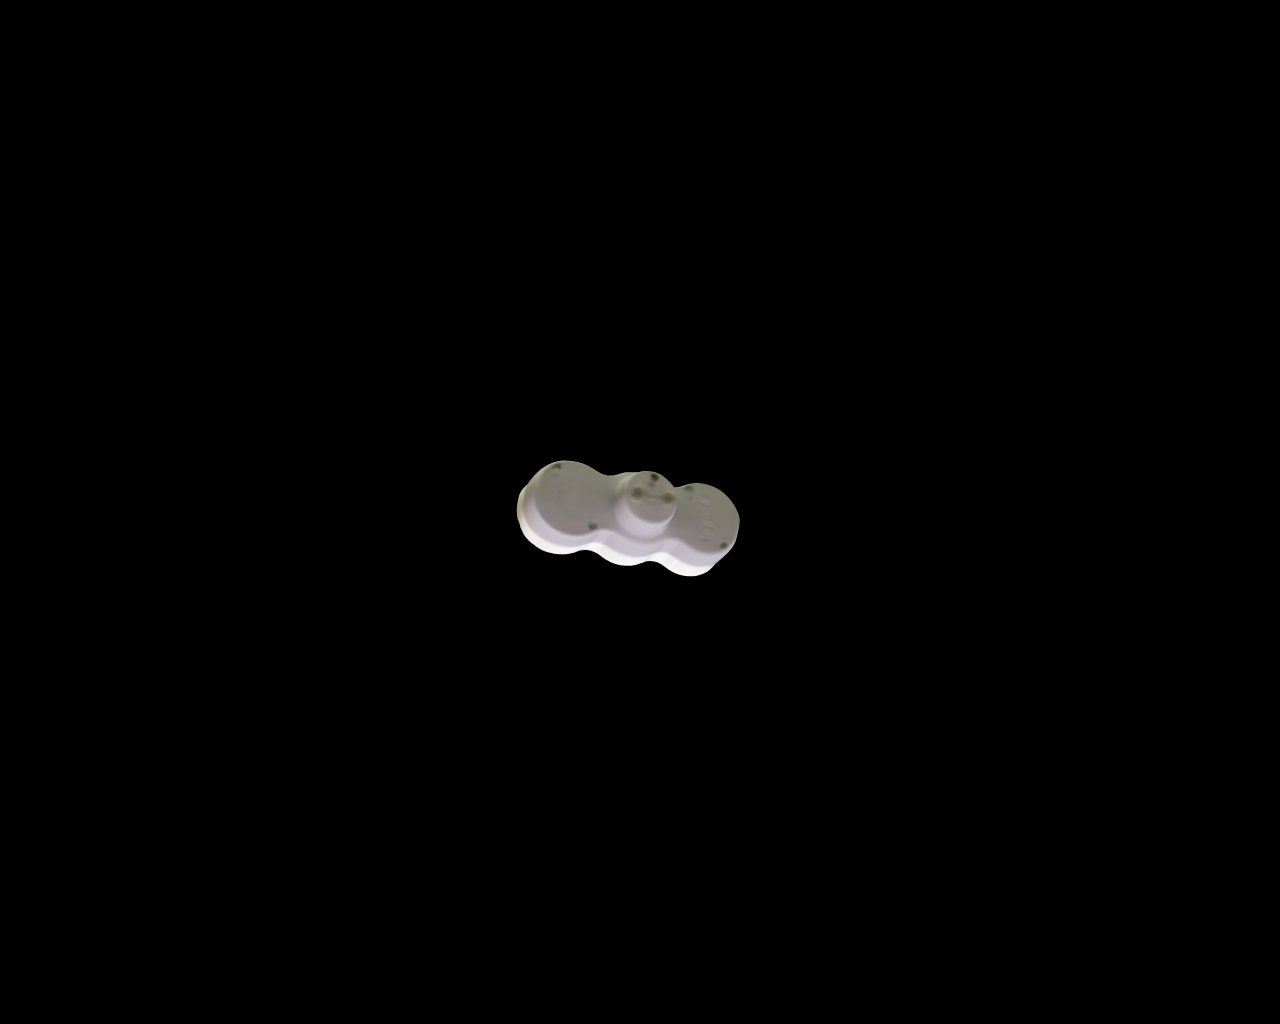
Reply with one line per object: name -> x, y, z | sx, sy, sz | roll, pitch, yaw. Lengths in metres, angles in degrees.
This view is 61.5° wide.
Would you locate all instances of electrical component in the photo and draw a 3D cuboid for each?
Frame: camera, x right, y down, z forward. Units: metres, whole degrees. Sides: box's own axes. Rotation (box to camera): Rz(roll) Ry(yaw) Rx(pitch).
electrical component -> 0.001, -0.003, 0.650 | 0.138, 0.052, 0.073 | 10, -28, -20
